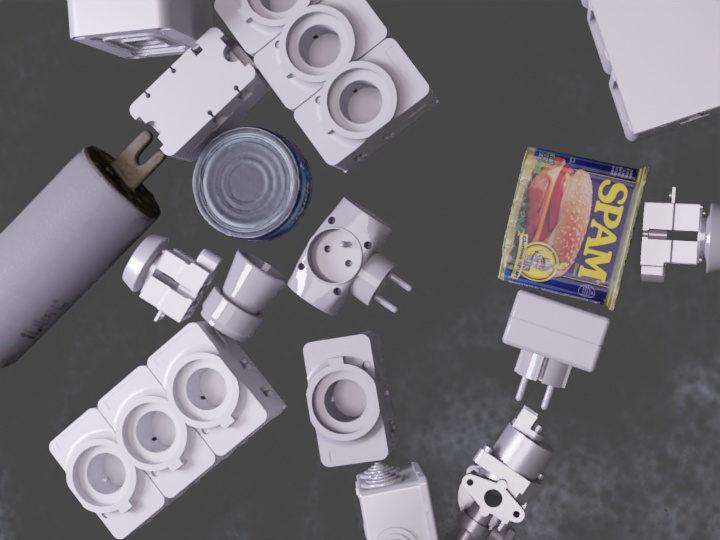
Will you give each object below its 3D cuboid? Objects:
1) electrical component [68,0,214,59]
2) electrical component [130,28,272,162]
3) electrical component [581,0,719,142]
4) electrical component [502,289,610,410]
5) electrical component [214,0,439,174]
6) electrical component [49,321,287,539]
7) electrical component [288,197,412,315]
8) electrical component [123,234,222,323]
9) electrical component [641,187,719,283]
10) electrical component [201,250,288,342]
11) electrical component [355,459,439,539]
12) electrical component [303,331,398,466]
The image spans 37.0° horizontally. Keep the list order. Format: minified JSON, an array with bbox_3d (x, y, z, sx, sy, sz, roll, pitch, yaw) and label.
[{"bbox_3d":[-0.157,-0.192,0.781,0.078,0.113,0.057,-3,92,11],"label":"electrical component"},{"bbox_3d":[-0.116,-0.128,0.801,0.089,0.056,0.050,-42,83,8],"label":"electrical component"},{"bbox_3d":[0.206,-0.174,0.737,0.089,0.062,0.150,-18,87,10],"label":"electrical component"},{"bbox_3d":[0.133,0.059,0.759,0.066,0.047,0.076,18,94,10],"label":"electrical component"},{"bbox_3d":[-0.024,-0.158,0.781,0.089,0.062,0.150,-37,84,9],"label":"electrical component"},{"bbox_3d":[-0.145,0.118,0.804,0.150,0.062,0.089,-40,83,8],"label":"electrical component"},{"bbox_3d":[0.000,0.000,0.785,0.079,0.044,0.077,35,96,9],"label":"electrical component"},{"bbox_3d":[-0.145,0.005,0.813,0.055,0.048,0.066,32,96,2],"label":"electrical component"},{"bbox_3d":[0.225,-0.023,0.743,0.055,0.048,0.066,4,91,18],"label":"electrical component"},{"bbox_3d":[-0.087,0.019,0.802,0.045,0.045,0.055,35,97,9],"label":"electrical component"},{"bbox_3d":[0.028,0.186,0.754,0.048,0.099,0.099,-10,88,-2],"label":"electrical component"},{"bbox_3d":[-0.007,0.093,0.781,0.050,0.056,0.089,-10,88,11],"label":"electrical component"}]
